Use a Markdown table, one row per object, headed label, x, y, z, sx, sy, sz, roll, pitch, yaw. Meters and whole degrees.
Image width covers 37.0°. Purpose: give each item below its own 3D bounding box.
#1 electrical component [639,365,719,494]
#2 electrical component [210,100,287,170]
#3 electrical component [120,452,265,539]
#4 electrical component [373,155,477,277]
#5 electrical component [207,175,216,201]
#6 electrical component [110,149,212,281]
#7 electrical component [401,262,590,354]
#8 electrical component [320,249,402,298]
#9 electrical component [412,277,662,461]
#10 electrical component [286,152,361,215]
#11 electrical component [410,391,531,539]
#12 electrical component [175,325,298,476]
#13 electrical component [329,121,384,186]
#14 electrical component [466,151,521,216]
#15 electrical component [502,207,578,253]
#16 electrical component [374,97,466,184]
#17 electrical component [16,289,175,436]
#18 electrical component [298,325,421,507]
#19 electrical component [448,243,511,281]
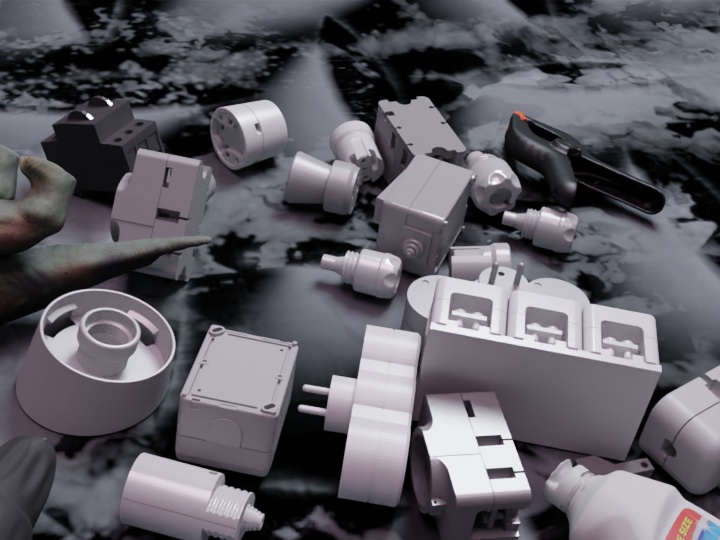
| label | x | y | z | sx | sy | sz | roll | pitch | yaw |
| --- | --- | --- | --- | --- | --- | --- | --- | --- | --- |
| electrical component | 0.247 | 0.108 | 0.733 | 0.095 | 0.053 | 0.059 | -21 | 48 | -30 |
| electrical component | -0.097 | -0.120 | 0.945 | 0.047 | 0.055 | 0.055 | -21 | 48 | -35 |
| electrical component | -0.097 | 0.140 | 0.643 | 0.081 | 0.043 | 0.043 | 14 | 40 | 6 |
| electrical component | 0.047 | -0.042 | 0.870 | 0.061 | 0.061 | 0.096 | 20 | 41 | 13 |
| electrical component | -0.145 | -0.059 | 0.875 | 0.044 | 0.044 | 0.065 | 18 | 36 | 11 |
| electrical component | -0.151 | -0.041 | 0.809 | 0.056 | 0.089 | 0.050 | 12 | -2 | 4 |
| electrical component | 0.103 | 0.023 | 0.794 | 0.138 | 0.073 | 0.052 | 1 | 40 | -8 |
| electrical component | 0.000 | 0.000 | 0.834 | 0.061 | 0.035 | 0.035 | 13 | 40 | 9 |
| electrical component | 0.118 | 0.065 | 0.734 | 0.150 | 0.089 | 0.061 | 11 | 40 | 3 |
| electrical component | -0.030 | -0.072 | 0.907 | 0.055 | 0.045 | 0.045 | 13 | 40 | 5 |
| electrical component | 0.065 | 0.125 | 0.684 | 0.056 | 0.050 | 0.089 | -1 | 40 | -12 |
| electrical component | -0.079 | 0.084 | 0.705 | 0.062 | 0.061 | 0.096 | 11 | 31 | 1 |
| electrical component | -0.002 | -0.103 | 0.953 | 0.040 | 0.040 | 0.046 | -7 | 48 | -18 |
| electrical component | 0.112 | -0.080 | 0.943 | 0.043 | 0.043 | 0.062 | -6 | 40 | -17 |
| electrical component | 0.150 | -0.037 | 0.905 | 0.061 | 0.035 | 0.035 | 15 | 40 | 11 |
| electrical component | 0.050 | -0.104 | 0.949 | 0.050 | 0.055 | 0.089 | -9 | 43 | -20 |
| electrical component | -0.176 | 0.061 | 0.726 | 0.099 | 0.064 | 0.099 | 16 | 35 | -12 |
| electrical component | -0.003 | 0.091 | 0.711 | 0.074 | 0.052 | 0.138 | 9 | 39 | 1 |
| electrical component | 0.094 | -0.001 | 0.849 | 0.046 | 0.040 | 0.040 | 0 | 40 | 0 |
